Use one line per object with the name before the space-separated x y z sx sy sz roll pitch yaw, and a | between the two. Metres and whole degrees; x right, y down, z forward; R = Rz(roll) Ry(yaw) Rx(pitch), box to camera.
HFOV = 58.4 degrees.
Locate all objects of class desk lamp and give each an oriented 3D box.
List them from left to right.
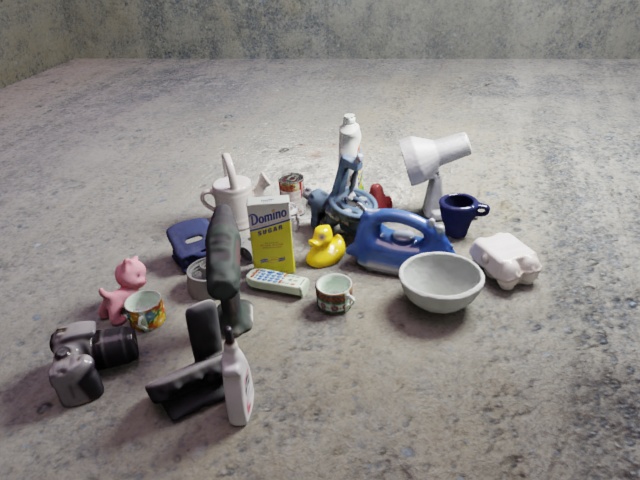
desk lamp | 0.297 -0.164 1.438 0.203 0.214 0.118 -3 31 1

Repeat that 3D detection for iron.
iron | 0.190 -0.006 1.253 0.257 0.141 0.119 9 33 21

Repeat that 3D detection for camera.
camera | -0.396 0.199 1.011 0.137 0.101 0.143 -11 31 -12

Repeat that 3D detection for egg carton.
egg carton | 0.391 0.042 1.221 0.107 0.069 0.150 -14 32 -16

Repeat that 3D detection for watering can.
watering can | -0.215 -0.131 1.457 0.173 0.194 0.100 -24 36 -30

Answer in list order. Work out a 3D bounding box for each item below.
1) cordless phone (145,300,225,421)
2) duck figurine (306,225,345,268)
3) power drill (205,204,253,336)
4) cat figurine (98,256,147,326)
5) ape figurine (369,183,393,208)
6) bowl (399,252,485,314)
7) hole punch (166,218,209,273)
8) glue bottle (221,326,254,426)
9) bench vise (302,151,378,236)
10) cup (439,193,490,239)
cordless phone | -0.218 0.185 0.931 0.148 0.185 0.093 -22 35 -28
duck figurine | 0.012 0.005 1.309 0.105 0.086 0.077 -29 39 -35
power drill | -0.178 0.067 1.104 0.075 0.209 0.229 -7 31 -5
cat figurine | -0.402 0.091 1.176 0.067 0.118 0.128 14 35 28
ape figurine | 0.148 -0.104 1.472 0.077 0.092 0.076 0 31 6
bowl | 0.239 0.096 1.141 0.167 0.075 0.167 -3 31 2
hole punch | -0.289 0.010 1.328 0.109 0.091 0.100 -20 34 -25
glue bottle | -0.133 0.206 0.899 0.037 0.173 0.078 -3 31 2
bench vise | 0.043 -0.108 1.364 0.207 0.220 0.121 6 32 16
cup | 0.340 -0.052 1.360 0.117 0.095 0.092 7 32 18
